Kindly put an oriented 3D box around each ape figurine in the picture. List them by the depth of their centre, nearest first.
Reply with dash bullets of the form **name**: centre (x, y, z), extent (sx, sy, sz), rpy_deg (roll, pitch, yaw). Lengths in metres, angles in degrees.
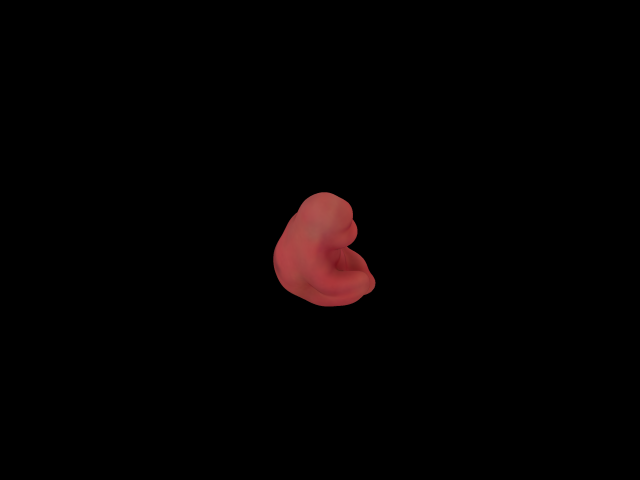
- **ape figurine**: centre (0.004, 0.001, 0.400), extent (0.076, 0.092, 0.078), rpy_deg (0, 61, 0)
